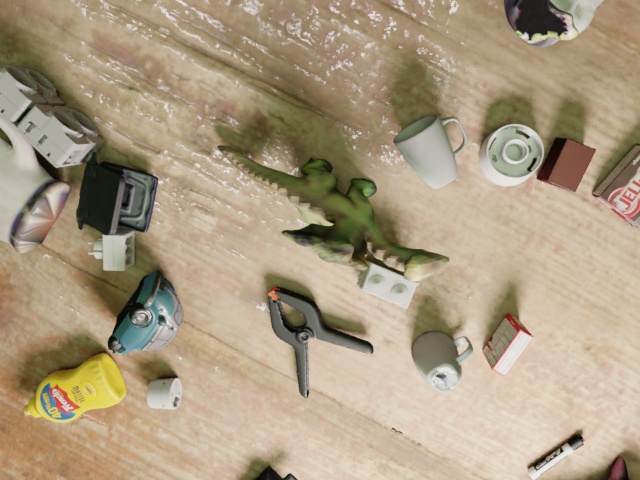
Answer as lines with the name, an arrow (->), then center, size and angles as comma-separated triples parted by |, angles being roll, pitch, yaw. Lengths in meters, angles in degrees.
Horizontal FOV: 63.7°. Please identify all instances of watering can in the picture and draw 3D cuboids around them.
watering can -> -0.579, -0.058, 0.900 | 0.224, 0.105, 0.343 | 36, 111, -4

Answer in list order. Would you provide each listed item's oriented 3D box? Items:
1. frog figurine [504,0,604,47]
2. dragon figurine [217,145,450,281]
frog figurine -> 0.368, -0.383, 0.801 | 0.138, 0.120, 0.162 | 40, 65, 4
dragon figurine -> 0.002, -0.040, 0.799 | 0.410, 0.246, 0.120 | 22, 107, -3
